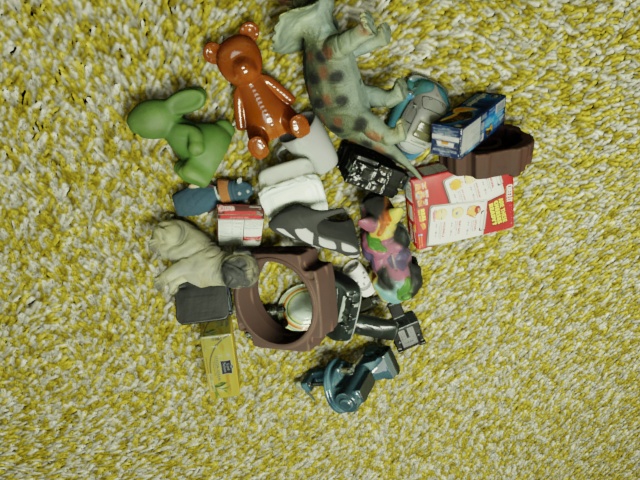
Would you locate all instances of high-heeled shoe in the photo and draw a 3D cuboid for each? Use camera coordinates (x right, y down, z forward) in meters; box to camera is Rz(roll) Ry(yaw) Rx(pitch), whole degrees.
[{"bbox_3d":[-0.002,-0.003,1.063,0.145,0.086,0.248,-15,152,8],"label":"high-heeled shoe"}]

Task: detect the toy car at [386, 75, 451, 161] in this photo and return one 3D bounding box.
[{"bbox_3d":[0.183,-0.222,1.013,0.109,0.103,0.161,21,109,-18],"label":"toy car"}]

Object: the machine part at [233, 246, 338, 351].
[{"bbox_3d":[-0.073,0.115,1.074,0.201,0.087,0.201,0,102,26],"label":"machine part"}]

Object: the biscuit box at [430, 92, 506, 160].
[{"bbox_3d":[0.277,-0.215,0.991,0.203,0.063,0.059,-37,133,-41],"label":"biscuit box"}]

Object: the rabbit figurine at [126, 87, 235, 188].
[{"bbox_3d":[-0.245,-0.192,0.941,0.170,0.121,0.159,29,101,-23],"label":"rabbit figurine"}]

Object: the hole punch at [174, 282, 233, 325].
[{"bbox_3d":[-0.241,0.115,1.121,0.142,0.092,0.115,-6,82,0],"label":"hole punch"}]

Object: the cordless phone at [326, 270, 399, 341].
[{"bbox_3d":[0.085,0.151,1.142,0.184,0.089,0.146,10,114,-1],"label":"cordless phone"}]

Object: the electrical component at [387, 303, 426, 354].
[{"bbox_3d":[0.195,0.199,1.254,0.075,0.048,0.119,-20,119,-1],"label":"electrical component"}]

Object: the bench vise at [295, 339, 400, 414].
[{"bbox_3d":[0.052,0.307,1.231,0.241,0.224,0.128,-17,117,33],"label":"bench vise"}]

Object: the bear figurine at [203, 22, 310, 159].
[{"bbox_3d":[-0.112,-0.261,0.929,0.120,0.132,0.195,-25,124,-1],"label":"bear figurine"}]

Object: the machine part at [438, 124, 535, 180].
[{"bbox_3d":[0.313,-0.171,1.026,0.179,0.179,0.055,-10,121,-5],"label":"machine part"}]

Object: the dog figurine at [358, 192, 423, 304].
[{"bbox_3d":[0.133,0.013,1.056,0.108,0.191,0.219,-16,155,5],"label":"dog figurine"}]

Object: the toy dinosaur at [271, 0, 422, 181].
[{"bbox_3d":[0.041,-0.262,0.926,0.192,0.131,0.404,-5,118,29],"label":"toy dinosaur"}]

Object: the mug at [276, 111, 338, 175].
[{"bbox_3d":[-0.022,-0.169,1.017,0.109,0.081,0.107,-38,124,11],"label":"mug"}]

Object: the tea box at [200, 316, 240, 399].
[{"bbox_3d":[-0.217,0.250,1.177,0.068,0.098,0.169,-7,118,-6],"label":"tea box"}]

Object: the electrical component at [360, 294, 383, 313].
[{"bbox_3d":[0.105,0.147,1.206,0.094,0.063,0.021,-30,74,13],"label":"electrical component"}]

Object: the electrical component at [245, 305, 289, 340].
[{"bbox_3d":[-0.117,0.188,1.180,0.102,0.045,0.078,-8,116,18],"label":"electrical component"}]

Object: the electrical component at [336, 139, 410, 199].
[{"bbox_3d":[0.103,-0.135,1.034,0.134,0.115,0.058,16,116,-20],"label":"electrical component"}]

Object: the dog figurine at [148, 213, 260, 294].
[{"bbox_3d":[-0.214,0.018,1.030,0.191,0.121,0.172,-10,89,4],"label":"dog figurine"}]

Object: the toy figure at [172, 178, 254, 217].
[{"bbox_3d":[-0.204,-0.087,1.035,0.154,0.058,0.064,-15,146,-7],"label":"toy figure"}]
